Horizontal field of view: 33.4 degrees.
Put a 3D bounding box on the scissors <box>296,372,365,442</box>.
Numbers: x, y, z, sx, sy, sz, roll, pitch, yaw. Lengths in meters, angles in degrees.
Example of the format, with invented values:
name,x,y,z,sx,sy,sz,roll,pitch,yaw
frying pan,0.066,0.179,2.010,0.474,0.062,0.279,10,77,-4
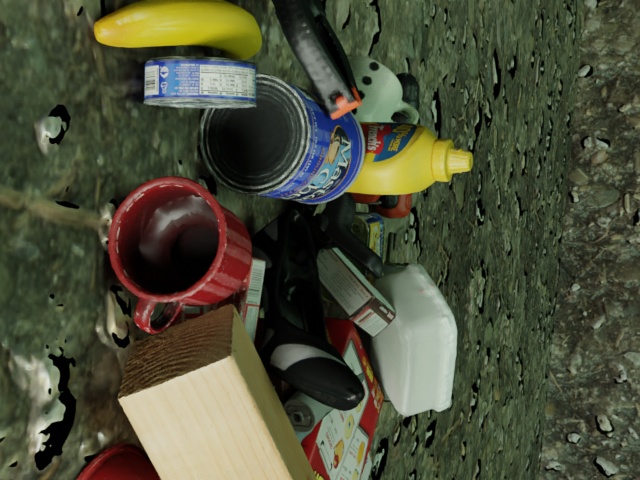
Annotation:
name,x,y,z,sx,sy,sz,roll,pitch,yaw
scissors,-0.015,0.200,1.024,0.201,0.016,0.096,-15,79,-37

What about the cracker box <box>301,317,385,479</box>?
name,x,y,z,sx,sy,sz,roll,pitch,yaw
cracker box,-0.004,0.212,1.133,0.164,0.072,0.213,67,35,-49

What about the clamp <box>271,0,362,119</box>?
name,x,y,z,sx,sy,sz,roll,pitch,yaw
clamp,-0.022,-0.204,0.925,0.164,0.036,0.210,24,41,-63

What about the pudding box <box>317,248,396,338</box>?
name,x,y,z,sx,sy,sz,roll,pitch,yaw
pudding box,0.023,0.043,1.118,0.039,0.114,0.090,-44,154,3

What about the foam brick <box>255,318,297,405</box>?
name,x,y,z,sx,sy,sz,roll,pitch,yaw
foam brick,-0.049,0.120,1.020,0.051,0.053,0.078,-39,132,-62

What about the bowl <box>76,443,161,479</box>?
name,x,y,z,sx,sy,sz,roll,pitch,yaw
bowl,-0.140,0.239,0.808,0.162,0.055,0.162,6,90,-69

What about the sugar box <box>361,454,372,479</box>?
name,x,y,z,sx,sy,sz,roll,pitch,yaw
sugar box,0.013,0.307,1.236,0.093,0.048,0.176,75,25,-44

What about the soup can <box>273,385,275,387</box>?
name,x,y,z,sx,sy,sz,roll,pitch,yaw
soup can,-0.080,0.173,0.930,0.068,0.069,0.102,25,72,-68

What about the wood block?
name,x,y,z,sx,sy,sz,roll,pitch,yaw
wood block,-0.066,0.168,0.823,0.091,0.090,0.206,-97,165,-68

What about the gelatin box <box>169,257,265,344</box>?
name,x,y,z,sx,sy,sz,roll,pitch,yaw
gelatin box,-0.088,0.055,0.873,0.030,0.073,0.089,18,79,-67

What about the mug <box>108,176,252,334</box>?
name,x,y,z,sx,sy,sz,roll,pitch,yaw
mug,-0.105,0.017,0.808,0.117,0.093,0.081,-68,162,-3

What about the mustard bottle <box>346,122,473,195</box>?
name,x,y,z,sx,sy,sz,roll,pitch,yaw
mustard bottle,0.054,-0.081,1.043,0.096,0.192,0.058,-57,145,-51

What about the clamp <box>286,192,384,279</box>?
name,x,y,z,sx,sy,sz,roll,pitch,yaw
clamp,-0.007,0.001,1.058,0.039,0.120,0.171,57,11,-40

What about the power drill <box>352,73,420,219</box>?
name,x,y,z,sx,sy,sz,roll,pitch,yaw
power drill,0.077,-0.115,1.285,0.187,0.057,0.184,-9,104,-68

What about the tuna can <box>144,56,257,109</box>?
name,x,y,z,sx,sy,sz,roll,pitch,yaw
tuna can,-0.090,-0.119,0.809,0.086,0.086,0.034,-9,101,-68

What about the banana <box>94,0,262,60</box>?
name,x,y,z,sx,sy,sz,roll,pitch,yaw
banana,-0.093,-0.158,0.817,0.037,0.070,0.197,56,19,12

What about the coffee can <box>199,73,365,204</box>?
name,x,y,z,sx,sy,sz,roll,pitch,yaw
coffee can,-0.030,-0.086,0.949,0.140,0.103,0.103,3,92,-69

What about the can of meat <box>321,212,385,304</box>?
name,x,y,z,sx,sy,sz,roll,pitch,yaw
can of meat,0.038,0.018,1.218,0.083,0.057,0.102,-15,108,-70
